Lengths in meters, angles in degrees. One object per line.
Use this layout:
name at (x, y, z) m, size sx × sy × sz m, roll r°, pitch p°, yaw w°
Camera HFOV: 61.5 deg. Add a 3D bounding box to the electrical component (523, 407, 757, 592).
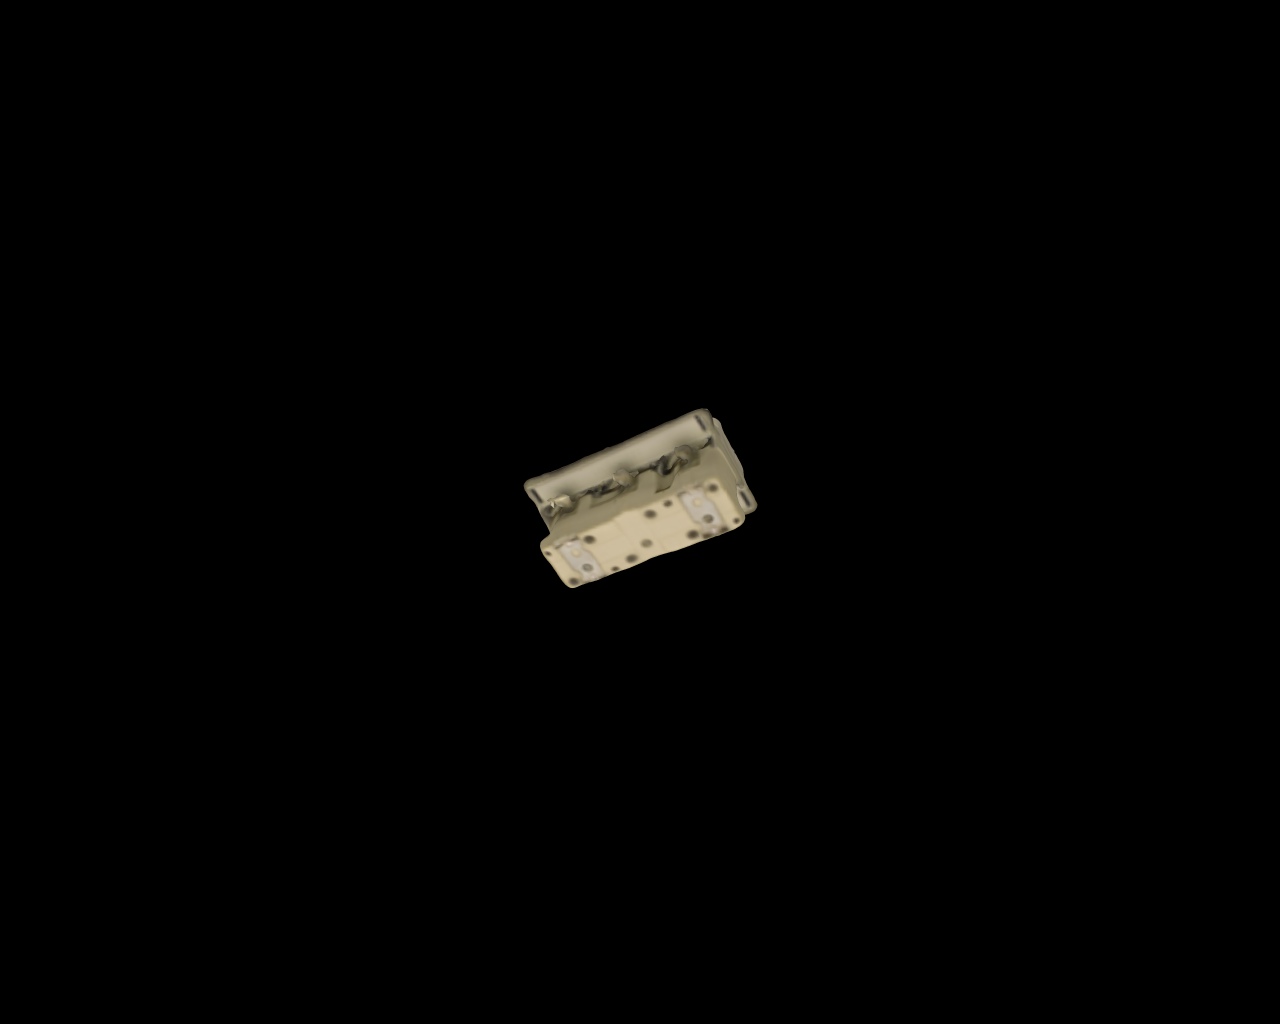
electrical component at (0.001, -0.003, 0.650) m, size 0.121 × 0.078 × 0.063 m, roll -21°, pitch 34°, yaw 15°
